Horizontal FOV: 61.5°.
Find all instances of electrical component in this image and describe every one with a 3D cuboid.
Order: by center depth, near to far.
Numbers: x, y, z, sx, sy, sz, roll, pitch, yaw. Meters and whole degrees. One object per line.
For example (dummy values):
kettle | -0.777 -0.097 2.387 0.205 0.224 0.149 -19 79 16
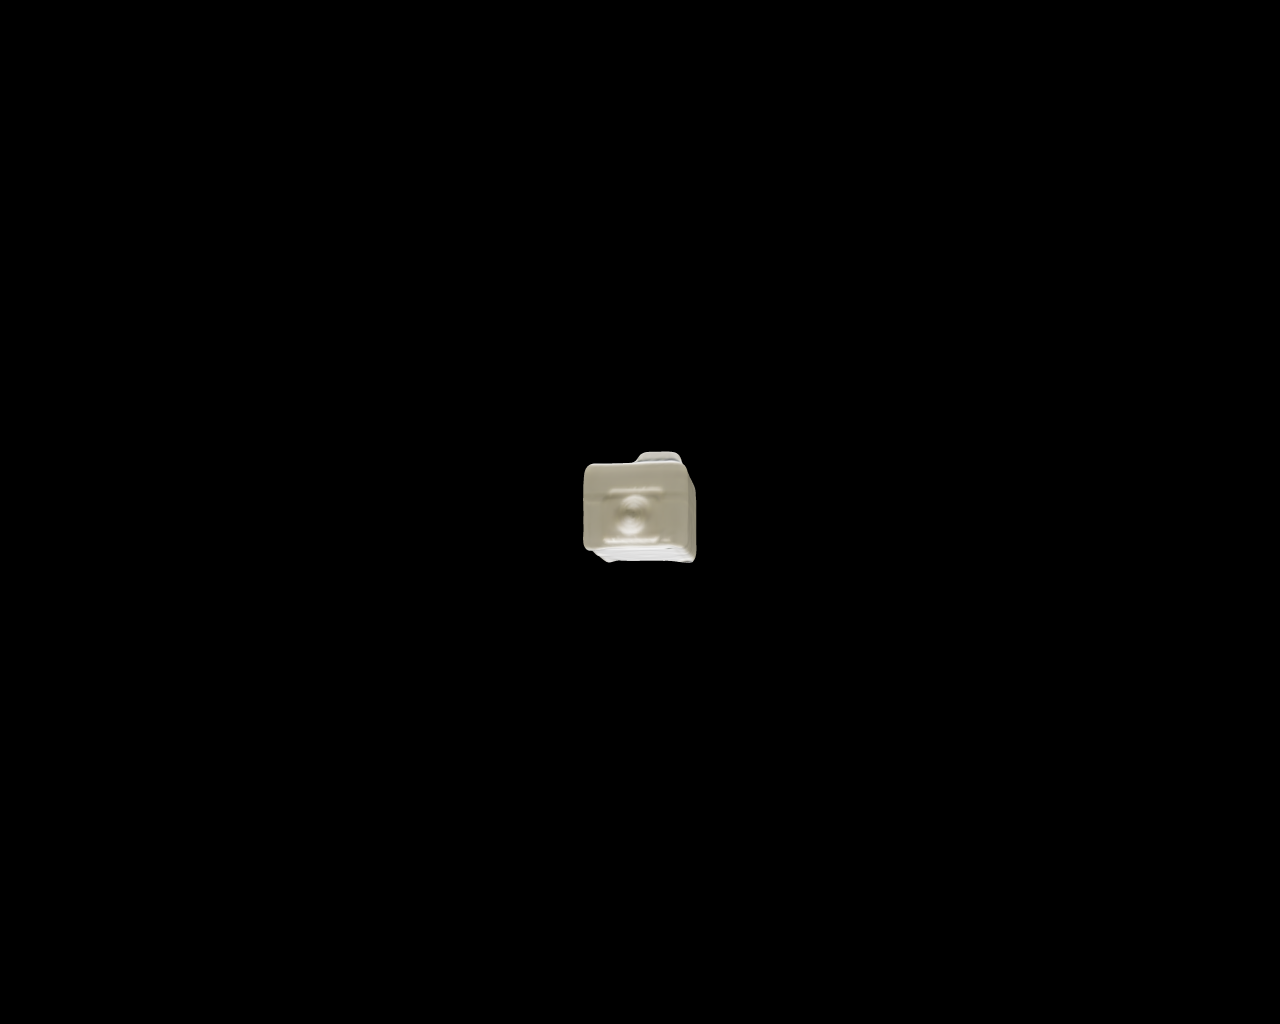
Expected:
electrical component | 0.001 -0.003 0.650 0.062 0.061 0.096 -1 -9 7
